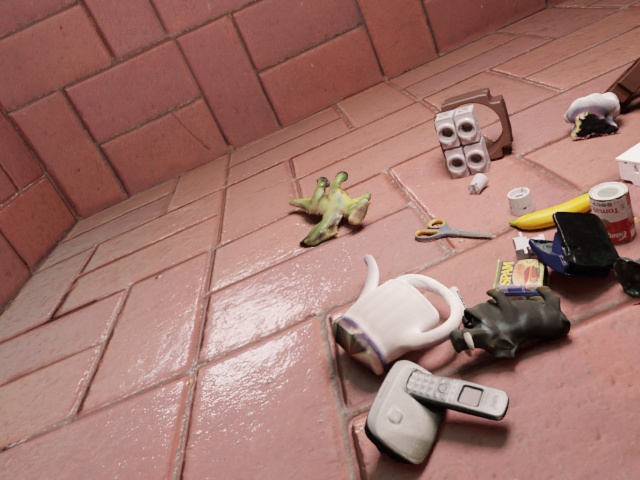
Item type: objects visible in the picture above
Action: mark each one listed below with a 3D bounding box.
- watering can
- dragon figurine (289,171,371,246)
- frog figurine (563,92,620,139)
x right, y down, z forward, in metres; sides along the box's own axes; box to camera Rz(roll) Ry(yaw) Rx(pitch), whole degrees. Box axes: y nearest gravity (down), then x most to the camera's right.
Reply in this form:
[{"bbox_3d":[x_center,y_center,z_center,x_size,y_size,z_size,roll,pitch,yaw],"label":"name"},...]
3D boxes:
[{"bbox_3d":[0.119,0.135,1.011,0.226,0.102,0.351,-33,27,-16],"label":"watering can"},{"bbox_3d":[0.005,-0.079,1.564,0.407,0.120,0.248,-14,34,43],"label":"dragon figurine"},{"bbox_3d":[0.740,-0.357,1.403,0.135,0.121,0.163,-29,27,46],"label":"frog figurine"}]
